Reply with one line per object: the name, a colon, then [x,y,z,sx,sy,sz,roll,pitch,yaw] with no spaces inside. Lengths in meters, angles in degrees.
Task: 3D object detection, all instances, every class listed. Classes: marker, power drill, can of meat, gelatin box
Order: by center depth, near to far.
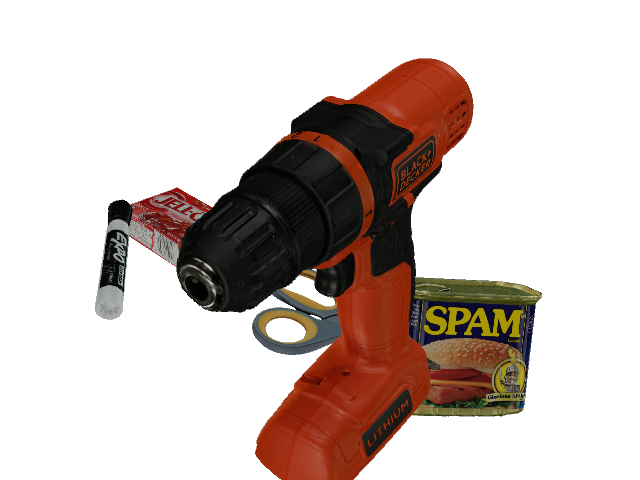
power drill: [0.006,0.028,0.489,0.057,0.188,0.184,25,43,27]
can of meat: [0.092,0.071,0.719,0.102,0.084,0.057,3,7,-15]
marker: [-0.149,0.010,0.774,0.020,0.020,0.121,0,39,-5]
gelatin box: [-0.138,-0.015,1.030,0.089,0.030,0.073,30,37,34]

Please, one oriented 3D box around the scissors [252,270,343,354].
scissors: [0.029,0.086,0.890,0.202,0.016,0.096,32,54,17]
